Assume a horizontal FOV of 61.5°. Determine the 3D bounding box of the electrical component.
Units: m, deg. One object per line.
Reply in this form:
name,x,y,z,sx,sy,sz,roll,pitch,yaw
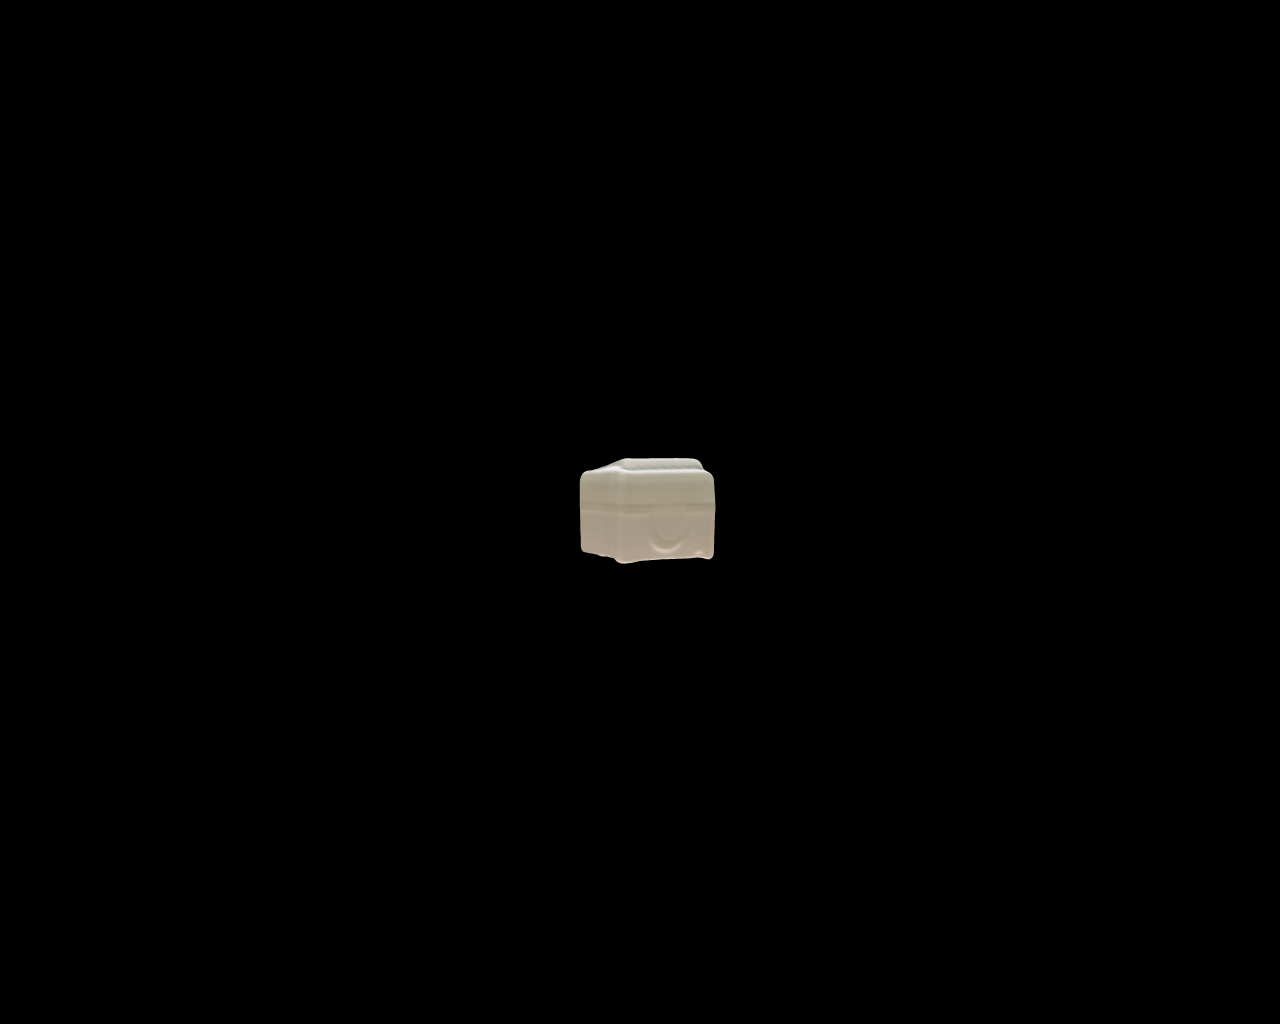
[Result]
electrical component,0.001,-0.003,0.650,0.062,0.061,0.096,-1,3,-19
